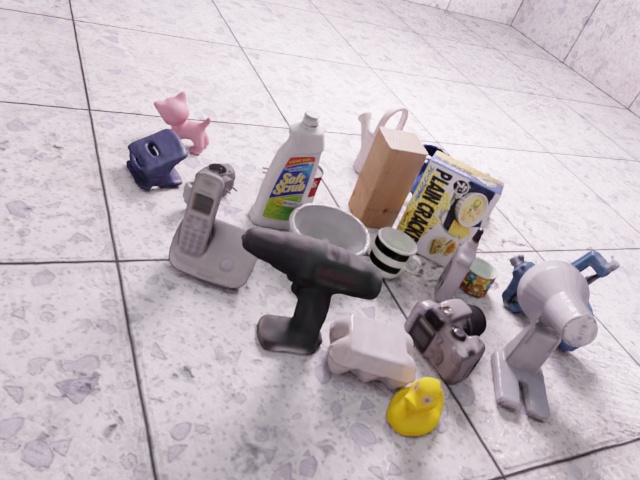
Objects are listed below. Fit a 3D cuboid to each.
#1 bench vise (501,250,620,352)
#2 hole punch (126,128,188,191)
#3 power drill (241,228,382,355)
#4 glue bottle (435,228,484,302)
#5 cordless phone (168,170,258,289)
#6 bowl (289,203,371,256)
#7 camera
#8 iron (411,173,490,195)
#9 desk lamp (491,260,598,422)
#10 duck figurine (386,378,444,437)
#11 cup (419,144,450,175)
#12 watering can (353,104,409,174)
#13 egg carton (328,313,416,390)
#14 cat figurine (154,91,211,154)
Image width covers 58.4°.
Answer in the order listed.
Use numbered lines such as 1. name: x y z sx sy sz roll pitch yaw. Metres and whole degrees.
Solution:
1. bench vise: 0.468 0.089 1.131 0.207 0.219 0.122 35 38 17
2. hole punch: -0.328 -0.164 1.147 0.101 0.091 0.108 -10 47 -37
3. power drill: -0.029 0.082 0.888 0.230 0.208 0.075 9 38 -18
4. glue bottle: 0.278 0.045 1.127 0.037 0.173 0.078 24 36 3
5. cordless phone: -0.167 -0.017 0.962 0.147 0.185 0.094 19 36 -5
6. bowl: 0.010 0.004 1.123 0.167 0.075 0.167 14 36 -11
7. camera: 0.248 0.162 1.023 0.137 0.101 0.142 -8 46 -35
8. iron: 0.346 -0.124 1.408 0.259 0.141 0.118 3 40 -25
9. desk lamp: 0.396 0.166 0.999 0.118 0.213 0.203 20 36 -3
10. duck figurine: 0.158 0.245 0.881 0.105 0.086 0.077 -14 49 -39
11. cup: 0.279 -0.185 1.490 0.091 0.095 0.118 32 37 13
12. watering can: 0.155 -0.255 1.430 0.172 0.194 0.101 32 37 14
13. egg carton: 0.084 0.183 0.937 0.150 0.069 0.107 16 36 -9
14. cat figurine: -0.303 -0.268 1.270 0.128 0.118 0.067 18 36 -5
